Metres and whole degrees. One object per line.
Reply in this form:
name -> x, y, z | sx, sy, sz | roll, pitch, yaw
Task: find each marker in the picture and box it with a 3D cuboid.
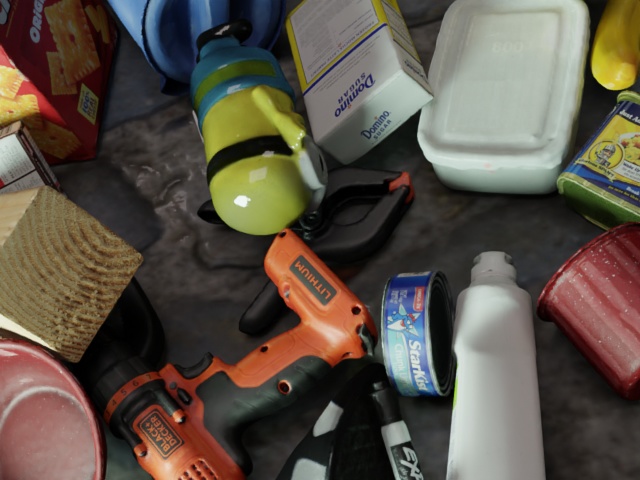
marker -> 0.056, 0.149, 0.687 | 0.020, 0.020, 0.121 | -19, 80, 7

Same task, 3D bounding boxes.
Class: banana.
banana -> 0.234, -0.165, 0.813 | 0.037, 0.070, 0.197 | 24, 52, 5

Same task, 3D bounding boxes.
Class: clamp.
clamp -> -0.176, 0.114, 0.809 | 0.165, 0.036, 0.210 | -11, 60, 12
clamp -> -0.005, 0.001, 0.821 | 0.171, 0.039, 0.120 | -17, 70, 9

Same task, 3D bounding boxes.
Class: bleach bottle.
bleach bottle -> 0.109, 0.118, 0.667 | 0.068, 0.102, 0.250 | 4, 59, 3

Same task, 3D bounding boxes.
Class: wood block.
wood block -> -0.229, 0.026, 0.792 | 0.207, 0.090, 0.090 | -3, 53, 56

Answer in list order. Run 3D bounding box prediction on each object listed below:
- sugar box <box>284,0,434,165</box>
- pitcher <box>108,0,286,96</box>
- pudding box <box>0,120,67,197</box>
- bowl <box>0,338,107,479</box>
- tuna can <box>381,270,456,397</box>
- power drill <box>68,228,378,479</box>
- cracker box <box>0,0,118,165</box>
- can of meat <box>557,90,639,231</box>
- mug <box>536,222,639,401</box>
sugar box -> 0.028, -0.149, 0.863 | 0.093, 0.048, 0.176 | -38, 42, 24
pitcher -> -0.136, -0.256, 0.959 | 0.149, 0.145, 0.243 | -31, 47, -10
pudding box -> -0.280, -0.035, 0.905 | 0.113, 0.090, 0.039 | -26, 20, 3
bowl -> -0.205, 0.148, 0.735 | 0.162, 0.055, 0.162 | -2, 86, 22
tuna can -> 0.068, 0.064, 0.725 | 0.034, 0.086, 0.086 | -4, 58, 18
power drill -> -0.068, 0.080, 0.749 | 0.187, 0.057, 0.185 | -41, 64, -8
cracker box -> -0.256, -0.191, 0.918 | 0.072, 0.213, 0.164 | -7, 57, 15
can of meat -> 0.232, -0.045, 0.755 | 0.102, 0.057, 0.084 | 33, 76, 32
mug -> 0.211, 0.042, 0.687 | 0.117, 0.093, 0.081 | -36, 59, -1
